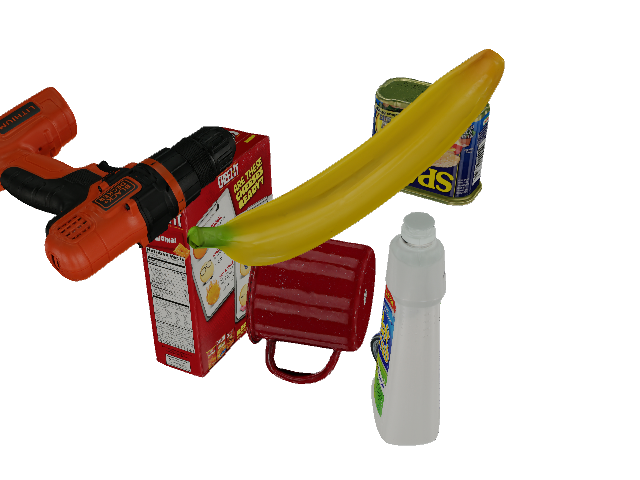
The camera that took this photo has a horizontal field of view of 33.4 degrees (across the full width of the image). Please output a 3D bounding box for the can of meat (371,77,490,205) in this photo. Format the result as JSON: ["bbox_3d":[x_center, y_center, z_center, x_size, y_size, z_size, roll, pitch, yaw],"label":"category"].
[{"bbox_3d":[0.093,-0.087,0.927,0.102,0.084,0.057,17,34,21],"label":"can of meat"}]

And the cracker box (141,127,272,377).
[{"bbox_3d":[-0.117,0.010,1.135,0.072,0.214,0.164,13,34,25],"label":"cracker box"}]

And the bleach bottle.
[{"bbox_3d":[0.088,0.079,1.030,0.068,0.251,0.102,-2,36,-2],"label":"bleach bottle"}]

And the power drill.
[{"bbox_3d":[-0.187,-0.063,0.884,0.188,0.057,0.184,29,54,34],"label":"power drill"}]

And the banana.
[{"bbox_3d":[0.021,-0.037,0.602,0.198,0.037,0.069,-33,-13,0],"label":"banana"}]

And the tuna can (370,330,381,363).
[{"bbox_3d":[0.099,0.139,1.271,0.033,0.086,0.086,-35,17,-25],"label":"tuna can"}]

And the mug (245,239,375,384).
[{"bbox_3d":[-0.007,0.050,0.804,0.081,0.117,0.093,8,-13,11],"label":"mug"}]
